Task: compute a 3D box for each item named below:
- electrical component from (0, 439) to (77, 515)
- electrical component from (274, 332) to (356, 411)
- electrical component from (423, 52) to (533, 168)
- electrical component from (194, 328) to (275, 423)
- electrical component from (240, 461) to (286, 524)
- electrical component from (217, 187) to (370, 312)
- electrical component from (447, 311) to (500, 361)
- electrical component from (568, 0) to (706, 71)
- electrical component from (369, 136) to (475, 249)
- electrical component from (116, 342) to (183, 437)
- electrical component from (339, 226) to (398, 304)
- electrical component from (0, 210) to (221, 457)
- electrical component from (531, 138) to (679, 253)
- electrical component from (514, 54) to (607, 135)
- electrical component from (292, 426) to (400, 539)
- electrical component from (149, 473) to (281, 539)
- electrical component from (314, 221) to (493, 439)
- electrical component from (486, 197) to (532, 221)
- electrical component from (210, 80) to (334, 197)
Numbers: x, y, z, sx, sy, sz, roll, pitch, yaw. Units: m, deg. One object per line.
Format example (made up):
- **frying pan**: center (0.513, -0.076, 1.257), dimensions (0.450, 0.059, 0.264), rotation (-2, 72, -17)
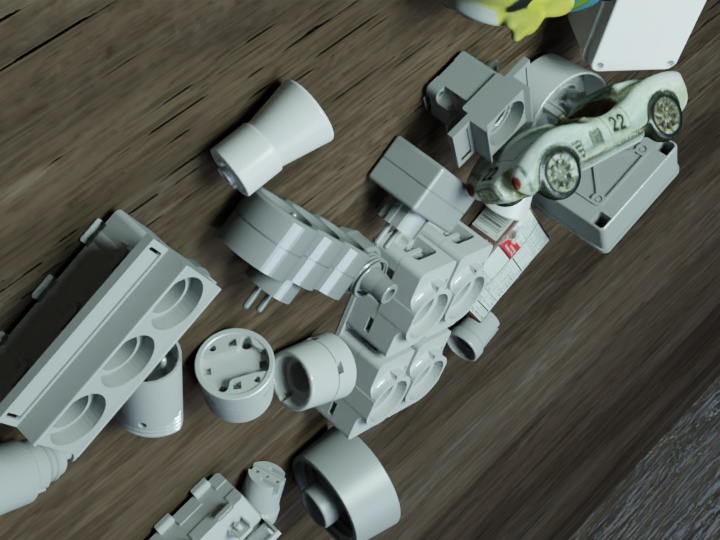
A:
- **electrical component**: center (-0.203, 0.119, 0.638), dimensions (0.078, 0.040, 0.040), rotation (-16, 138, -52)
- **electrical component**: center (-0.039, 0.082, 0.852), dimensions (0.047, 0.055, 0.055), rotation (-17, 139, -46)
- **electrical component**: center (0.084, -0.119, 0.768), dimensions (0.081, 0.064, 0.042), rotation (-46, 154, -11)
- **electrical component**: center (-0.087, 0.076, 0.761), dimensions (0.055, 0.055, 0.047), rotation (-40, 157, -23)
- **electrical component**: center (-0.087, 0.197, 0.948), dimensions (0.040, 0.040, 0.046), rotation (-19, 135, -50)
- **electrical component**: center (-0.051, -0.003, 0.712), dimensions (0.073, 0.052, 0.138), rotation (-53, 156, 6)
- **electrical component**: center (0.118, 0.065, 1.118), dimensions (0.046, 0.040, 0.040), rotation (-46, 156, -26)
- **electrical component**: center (0.210, -0.206, 0.798), dimensions (0.078, 0.057, 0.113), rotation (-4, 145, -11)
- **electrical component**: center (0.037, -0.048, 0.807), dimensions (0.075, 0.047, 0.083), rotation (-54, 156, 6)
- **electrical component**: center (-0.136, 0.079, 0.692), dimensions (0.043, 0.043, 0.081), rotation (-35, 151, -32)
- **electrical component**: center (0.000, 0.000, 0.792), dimensions (0.043, 0.062, 0.043), rotation (-39, 153, -24)
- **electrical component**: center (-0.144, 0.033, 0.588), dimensions (0.121, 0.063, 0.078), rotation (-50, 156, -2)
- **electrical component**: center (0.214, -0.090, 0.979), dimensions (0.108, 0.109, 0.056), rotation (-48, 153, -7)
- **electrical component**: center (0.156, -0.125, 0.883), dimensions (0.099, 0.064, 0.099), rotation (-39, 153, -24)
- **electrical component**: center (-0.020, 0.206, 1.000), dimensions (0.060, 0.108, 0.108), rotation (-30, 149, -25)
- **electrical component**: center (-0.136, 0.231, 0.878), dimensions (0.121, 0.079, 0.063), rotation (-44, 133, -14)
- **electrical component**: center (0.036, 0.051, 0.929), dimensions (0.105, 0.060, 0.186), rotation (-22, 143, -47)
- **electrical component**: center (0.137, -0.078, 0.940), dimensions (0.045, 0.045, 0.055), rotation (-17, 138, -51)
- **electrical component**: center (-0.053, -0.074, 0.624), dimensions (0.065, 0.044, 0.044), rotation (-40, 154, -11)
